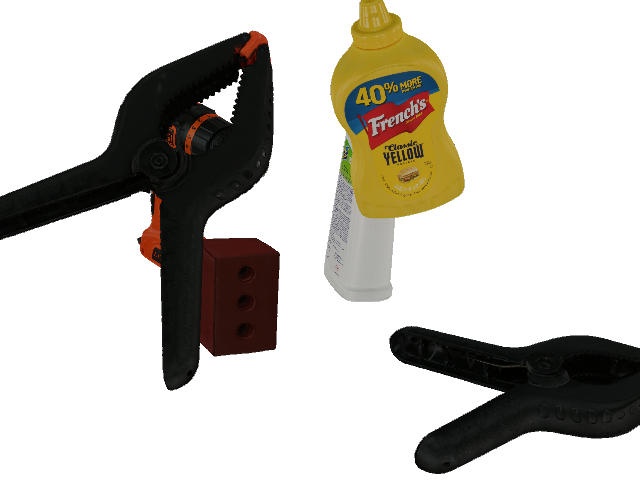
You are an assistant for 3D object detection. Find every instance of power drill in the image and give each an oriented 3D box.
[{"bbox_3d":[-0.126,-0.047,1.091,0.185,0.188,0.057,30,38,35],"label":"power drill"}]

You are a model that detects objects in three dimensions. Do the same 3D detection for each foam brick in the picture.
[{"bbox_3d":[-0.064,0.041,0.807,0.052,0.078,0.051,-4,15,-23],"label":"foam brick"}]

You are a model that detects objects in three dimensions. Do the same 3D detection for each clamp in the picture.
[{"bbox_3d":[-0.084,-0.029,0.610,0.165,0.210,0.036,38,-15,14],"label":"clamp"},{"bbox_3d":[0.124,0.092,0.620,0.171,0.039,0.120,-1,36,6],"label":"clamp"}]

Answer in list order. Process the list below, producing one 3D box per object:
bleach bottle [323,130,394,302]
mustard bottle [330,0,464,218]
[{"bbox_3d":[0.055,-0.062,1.235,0.068,0.251,0.103,-2,23,-20],"label":"bleach bottle"},{"bbox_3d":[0.060,-0.112,0.886,0.096,0.191,0.058,-13,35,4],"label":"mustard bottle"}]
